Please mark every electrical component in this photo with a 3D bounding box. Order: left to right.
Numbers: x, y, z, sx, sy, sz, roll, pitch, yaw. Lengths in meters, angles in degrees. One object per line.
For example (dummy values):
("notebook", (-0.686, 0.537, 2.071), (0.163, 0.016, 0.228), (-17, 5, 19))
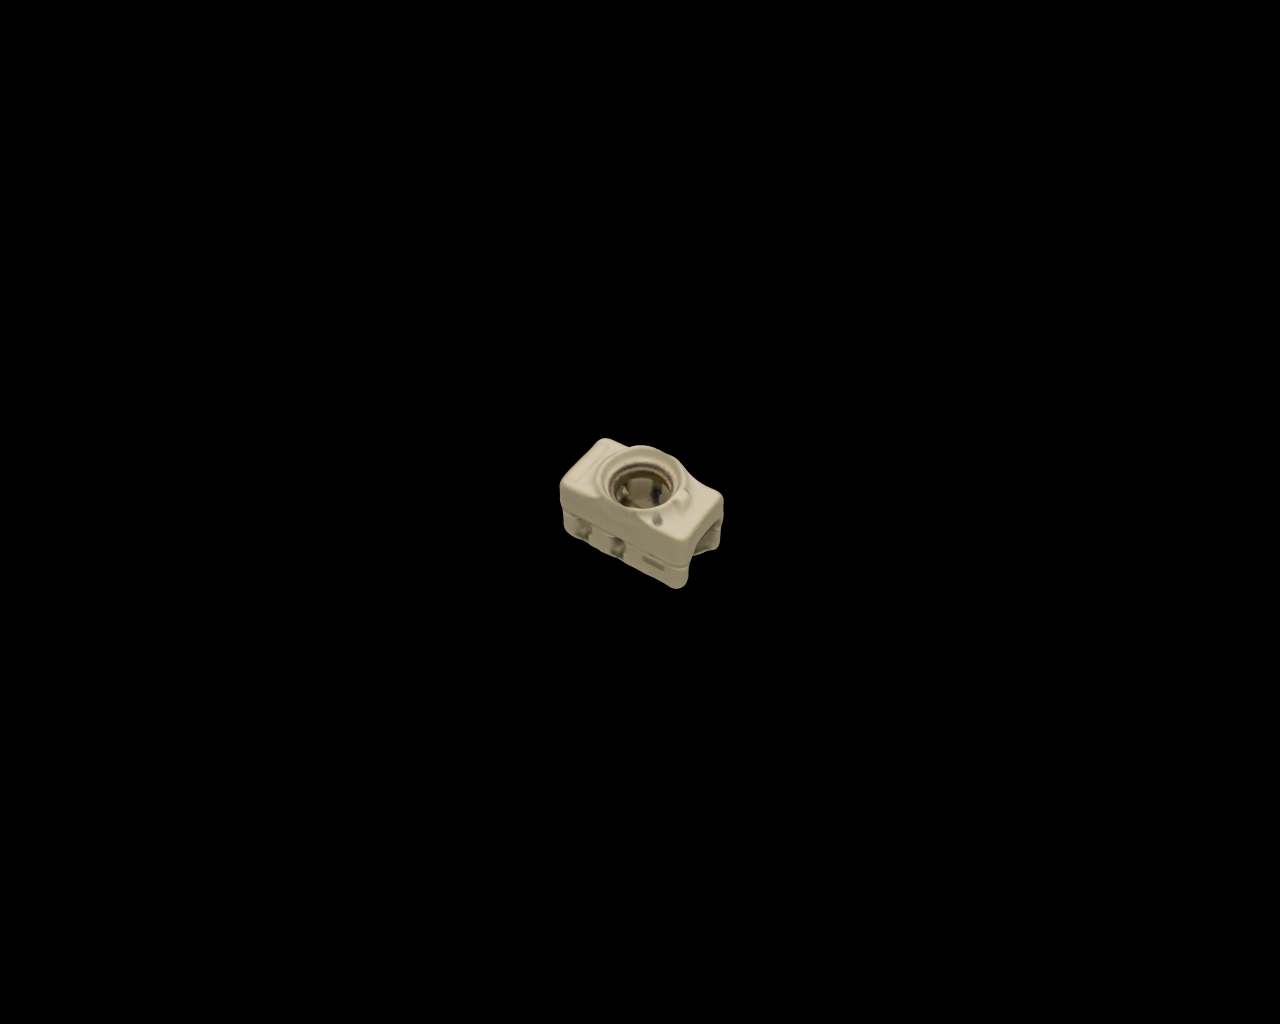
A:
("electrical component", (0.001, -0.003, 0.650), (0.089, 0.055, 0.050), (27, 53, 22))
